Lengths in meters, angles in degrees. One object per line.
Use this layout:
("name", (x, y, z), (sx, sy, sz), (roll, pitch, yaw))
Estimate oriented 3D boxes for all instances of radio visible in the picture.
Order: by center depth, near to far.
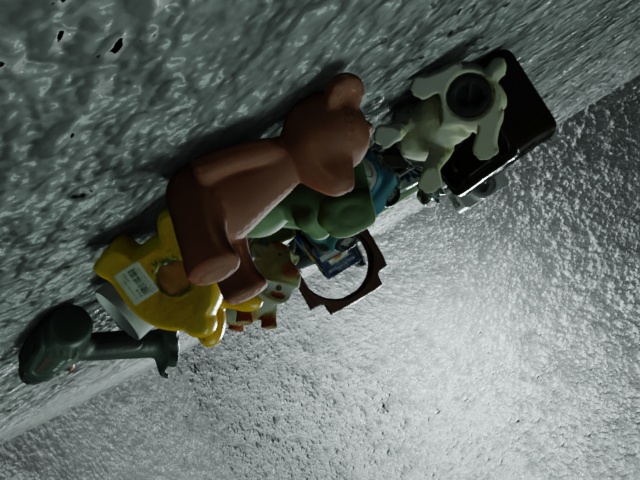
("radio", (0.225, -0.153, 0.767), (0.073, 0.131, 0.229), (-31, 175, -10))

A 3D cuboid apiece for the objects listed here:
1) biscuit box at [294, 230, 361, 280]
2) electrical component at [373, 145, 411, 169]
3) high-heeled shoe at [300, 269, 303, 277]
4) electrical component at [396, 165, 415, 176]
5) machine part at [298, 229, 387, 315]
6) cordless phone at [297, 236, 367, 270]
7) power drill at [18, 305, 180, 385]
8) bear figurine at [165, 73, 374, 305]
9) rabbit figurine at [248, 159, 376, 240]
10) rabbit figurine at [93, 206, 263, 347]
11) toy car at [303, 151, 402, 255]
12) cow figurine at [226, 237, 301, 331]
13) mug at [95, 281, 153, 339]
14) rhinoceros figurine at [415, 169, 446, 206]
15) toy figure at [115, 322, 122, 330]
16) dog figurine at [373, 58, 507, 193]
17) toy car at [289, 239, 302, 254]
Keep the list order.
("biscuit box", (-0.002, -0.003, 0.889), (0.063, 0.059, 0.203), (-31, -159, -7))
("electrical component", (0.121, -0.131, 0.817), (0.094, 0.021, 0.063), (6, -148, 15))
("high-heeled shoe", (-0.113, 0.079, 1.364), (0.145, 0.086, 0.248), (-21, 167, -33))
("electrical component", (0.089, -0.102, 0.851), (0.119, 0.047, 0.075), (-32, -168, 28))
("machine part", (0.032, 0.051, 1.217), (0.201, 0.201, 0.087), (-30, 178, -6))
("cordless phone", (-0.005, 0.038, 1.067), (0.184, 0.088, 0.146), (-19, 176, 6))
("power drill", (-0.319, 0.160, 0.780), (0.207, 0.086, 0.232), (11, 146, -25))
("bear figurine", (-0.028, -0.045, 0.471), (0.196, 0.132, 0.120), (-24, 159, 0))
("rabbit figurine", (-0.030, -0.055, 0.611), (0.170, 0.121, 0.159), (-13, -177, 6))
("rabbit figurine", (-0.138, 0.032, 0.598), (0.122, 0.162, 0.173), (-42, -168, 1))
("toy car", (0.030, -0.064, 0.750), (0.161, 0.109, 0.102), (-39, 149, 6))
("cow figurine", (-0.096, 0.067, 0.801), (0.085, 0.127, 0.195), (14, 159, -35))
("mug", (-0.216, 0.057, 0.679), (0.107, 0.081, 0.109), (-46, 178, -31))
("rhinoceros figurine", (0.212, -0.125, 1.059), (0.073, 0.112, 0.190), (-33, 166, 8))
("toy figure", (-0.273, 0.095, 0.803), (0.064, 0.058, 0.154), (-33, 173, -40))
("dog figurine", (0.158, -0.158, 0.677), (0.172, 0.121, 0.190), (-31, -171, 22))
("toy car", (-0.114, 0.034, 1.079), (0.089, 0.053, 0.202), (-30, 171, 37))
